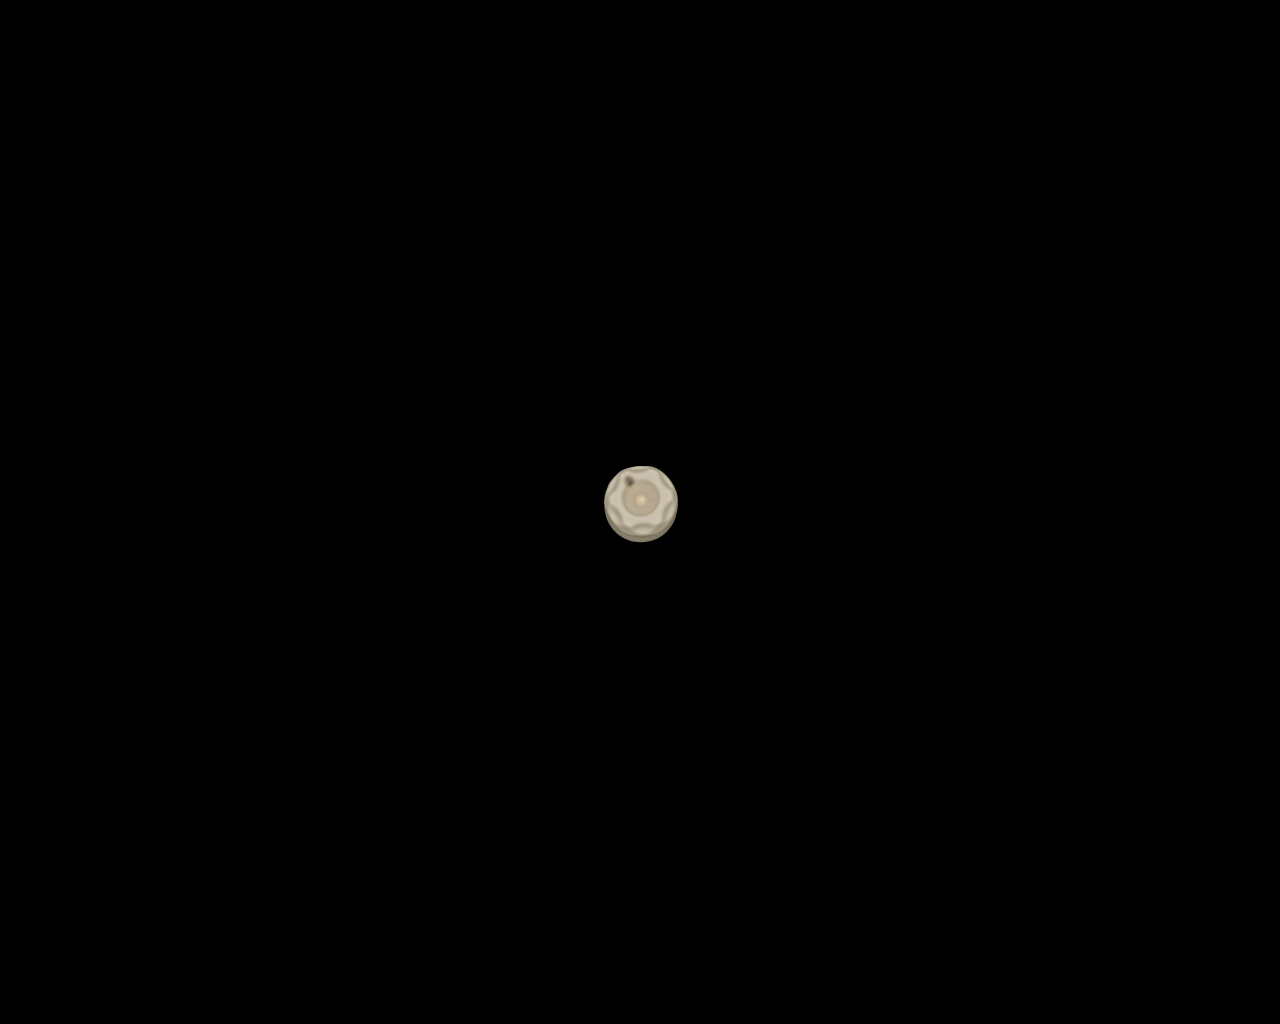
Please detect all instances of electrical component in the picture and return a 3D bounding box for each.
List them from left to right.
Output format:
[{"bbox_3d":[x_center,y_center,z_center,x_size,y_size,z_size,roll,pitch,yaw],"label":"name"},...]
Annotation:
[{"bbox_3d":[0.001,-0.003,0.650,0.043,0.043,0.062,0,-11,0],"label":"electrical component"}]
